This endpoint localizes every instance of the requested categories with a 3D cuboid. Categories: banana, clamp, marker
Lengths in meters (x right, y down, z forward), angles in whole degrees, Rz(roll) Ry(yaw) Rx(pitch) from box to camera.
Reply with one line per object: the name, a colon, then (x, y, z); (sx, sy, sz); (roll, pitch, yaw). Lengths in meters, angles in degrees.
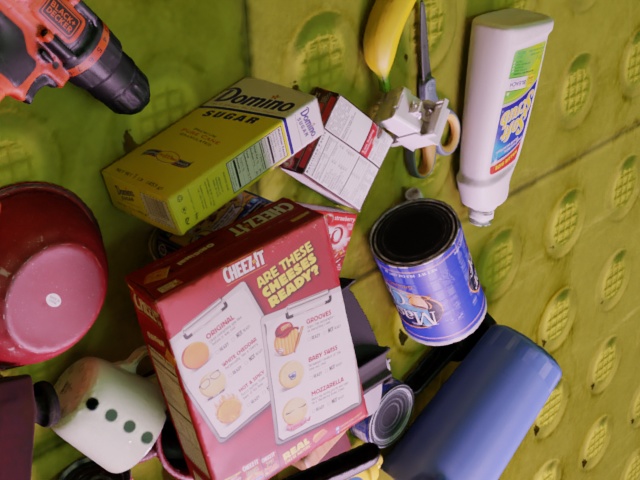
banana: (0.089, -0.251, 1.084); (0.198, 0.037, 0.069); (-63, 157, -1)
clamp: (-0.062, 0.247, 1.047); (0.164, 0.036, 0.210); (35, 103, -31)
clamp: (0.164, 0.132, 1.348); (0.171, 0.039, 0.120); (-2, 120, -50)
marker: (0.127, -0.017, 1.249); (0.020, 0.020, 0.121); (-52, 139, -18)

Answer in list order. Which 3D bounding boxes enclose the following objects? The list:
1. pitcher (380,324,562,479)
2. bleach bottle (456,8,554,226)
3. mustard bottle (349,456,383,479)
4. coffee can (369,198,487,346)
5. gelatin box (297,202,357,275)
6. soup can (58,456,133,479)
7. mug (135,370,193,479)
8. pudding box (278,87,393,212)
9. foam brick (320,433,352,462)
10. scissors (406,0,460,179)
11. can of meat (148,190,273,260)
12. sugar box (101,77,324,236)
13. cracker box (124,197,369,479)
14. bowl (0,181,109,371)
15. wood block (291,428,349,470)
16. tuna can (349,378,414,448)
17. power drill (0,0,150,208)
pitcher: (0.191, 0.231, 1.342); (0.243, 0.149, 0.144); (-53, 129, -8)
bleach bottle: (0.208, -0.138, 1.251); (0.102, 0.068, 0.251); (-22, 126, -43)
mustard bottle: (0.004, 0.295, 1.225); (0.191, 0.058, 0.096); (-27, 142, -40)
coffee can: (0.123, 0.037, 1.204); (0.102, 0.103, 0.140); (-47, 137, -23)
gelatin box: (-0.007, 0.001, 1.096); (0.089, 0.030, 0.073); (5, 104, -50)
soup can: (-0.195, 0.256, 0.975); (0.068, 0.069, 0.102); (-34, 131, -34)
mug: (-0.137, 0.170, 0.979); (0.117, 0.082, 0.093); (-29, 115, -29)
pudding box: (0.018, -0.089, 1.076); (0.113, 0.039, 0.090); (31, 84, -49)
foam brick: (-0.008, 0.213, 1.180); (0.051, 0.053, 0.078); (-44, 137, -26)
scissors: (0.130, -0.167, 1.183); (0.096, 0.016, 0.202); (-18, 120, -45)
can of meat: (-0.088, -0.002, 0.960); (0.102, 0.084, 0.057); (-46, 136, -25)
sugar box: (-0.089, -0.077, 0.917); (0.176, 0.093, 0.048); (-41, 135, -29)
cracker box: (-0.057, 0.094, 0.909); (0.164, 0.072, 0.214); (-28, 121, -26)
bowl: (-0.224, 0.038, 0.849); (0.161, 0.055, 0.162); (-23, 124, -40)
wood block: (-0.042, 0.125, 1.069); (0.090, 0.090, 0.206); (-44, 135, -27)
tuna can: (0.075, 0.206, 1.284); (0.085, 0.034, 0.086); (-24, 125, -40)
power drill: (-0.224, -0.098, 0.784); (0.184, 0.057, 0.187); (45, 70, -45)
